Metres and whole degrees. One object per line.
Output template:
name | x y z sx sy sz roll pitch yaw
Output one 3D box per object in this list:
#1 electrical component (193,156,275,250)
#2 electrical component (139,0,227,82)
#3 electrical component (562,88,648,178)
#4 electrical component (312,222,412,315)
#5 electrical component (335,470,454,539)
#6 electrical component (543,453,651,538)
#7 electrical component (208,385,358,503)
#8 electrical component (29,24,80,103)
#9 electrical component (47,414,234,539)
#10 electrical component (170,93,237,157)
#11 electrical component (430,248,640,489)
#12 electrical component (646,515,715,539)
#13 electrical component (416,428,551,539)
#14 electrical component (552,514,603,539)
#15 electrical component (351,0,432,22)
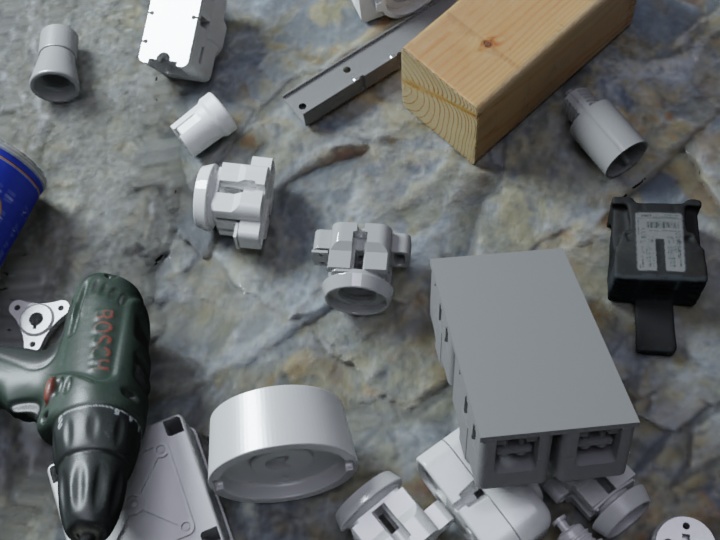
electrical component | -0.106 -0.058 0.899 0.057 0.058 0.078 6 66 4
electrical component | -0.156 -0.220 0.971 0.050 0.056 0.089 10 86 18
electrical component | 0.201 -0.122 0.912 0.043 0.043 0.081 -30 66 -10
electrical component | 0.000 0.000 0.863 0.078 0.058 0.057 3 62 6
electrical component | 0.019 0.183 0.775 0.078 0.058 0.057 -37 70 -12
electrical component | 0.176 0.160 0.780 0.066 0.048 0.055 -33 60 -13
electrical component | -0.059 0.122 0.785 0.108 0.108 0.060 -10 58 0
electrical component | -0.278 -0.192 0.985 0.044 0.044 0.065 -6 60 2
electrical component | -0.160 0.178 0.792 0.109 0.056 0.108 -21 65 -6
electrical component | -0.138 -0.126 0.944 0.046 0.040 0.040 -39 68 -6
electrical component | 0.118 0.068 0.781 0.105 0.060 0.186 -5 39 -5
electrical component | 0.223 0.198 0.752 0.045 0.055 0.045 -2 65 4
electrical component | 0.092 0.161 0.781 0.059 0.053 0.095 -34 67 -11
electrical component | 0.165 0.208 0.760 0.040 0.040 0.078 -32 67 -10
electrical component | 0.029 -0.296 0.948 0.089 0.150 0.061 -21 64 -5
